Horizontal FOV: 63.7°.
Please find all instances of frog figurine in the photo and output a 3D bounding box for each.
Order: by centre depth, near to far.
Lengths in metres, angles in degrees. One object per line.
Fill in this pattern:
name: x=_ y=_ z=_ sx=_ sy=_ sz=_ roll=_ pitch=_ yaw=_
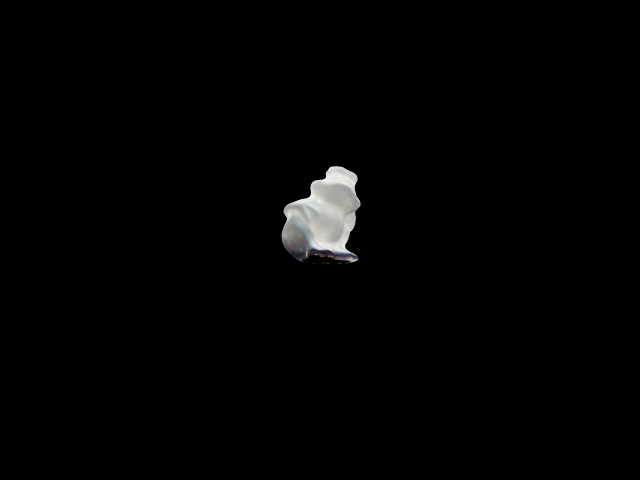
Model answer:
frog figurine: x=0.003 y=-0.043 z=0.850 sx=0.137 sy=0.161 sz=0.121 roll=8 pitch=-15 yaw=-31
